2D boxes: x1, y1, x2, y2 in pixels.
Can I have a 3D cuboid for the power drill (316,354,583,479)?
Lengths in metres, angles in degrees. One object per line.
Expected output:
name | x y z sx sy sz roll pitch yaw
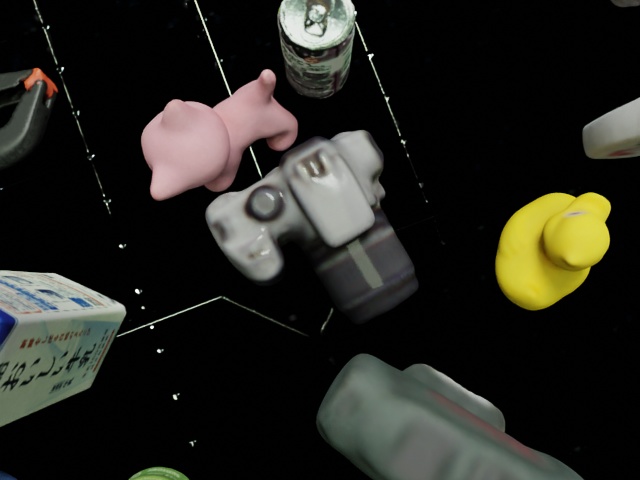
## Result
power drill | 0.104 0.148 0.375 0.229 0.208 0.076 30 86 1

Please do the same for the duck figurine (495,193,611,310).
duck figurine | 0.188 0.007 0.448 0.077 0.086 0.104 33 86 2

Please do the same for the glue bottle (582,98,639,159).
glue bottle | 0.264 -0.095 0.414 0.078 0.173 0.037 -11 86 -1

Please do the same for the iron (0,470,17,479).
iron | -0.357 0.153 0.399 0.258 0.141 0.119 -2 86 -1

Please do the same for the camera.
camera | 0.004 0.002 0.438 0.143 0.101 0.137 -31 87 -3

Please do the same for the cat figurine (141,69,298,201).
cat figurine | -0.080 -0.083 0.434 0.128 0.117 0.067 -38 87 -3

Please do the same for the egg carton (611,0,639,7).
egg carton | 0.286 -0.274 0.479 0.150 0.069 0.107 -44 88 -4
